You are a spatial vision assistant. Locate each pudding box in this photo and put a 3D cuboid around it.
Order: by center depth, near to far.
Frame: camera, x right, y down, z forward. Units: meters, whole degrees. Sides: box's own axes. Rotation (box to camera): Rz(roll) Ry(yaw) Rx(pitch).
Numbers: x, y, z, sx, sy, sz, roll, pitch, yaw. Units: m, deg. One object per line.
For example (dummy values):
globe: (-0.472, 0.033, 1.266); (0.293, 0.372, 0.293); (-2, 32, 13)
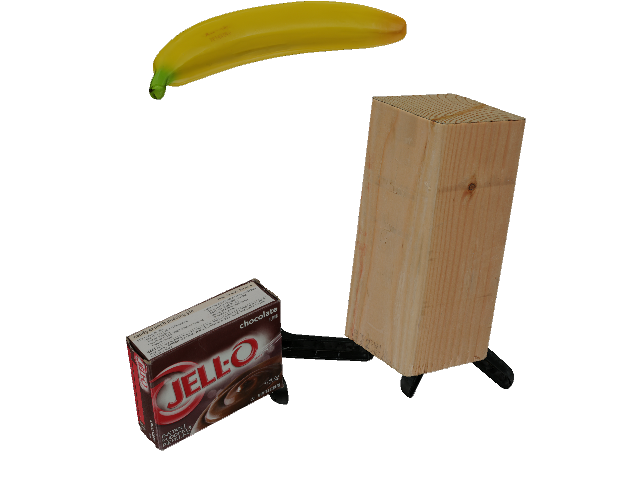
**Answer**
pudding box: (-0.082, 0.089, 0.778); (0.113, 0.090, 0.039); (-26, 46, -29)

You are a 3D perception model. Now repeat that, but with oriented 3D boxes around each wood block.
wood block: (0.090, -0.007, 0.864); (0.090, 0.206, 0.090); (-7, 24, -34)

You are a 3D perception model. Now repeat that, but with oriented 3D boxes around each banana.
banana: (-0.038, -0.138, 0.755); (0.197, 0.037, 0.070); (-19, 52, -20)

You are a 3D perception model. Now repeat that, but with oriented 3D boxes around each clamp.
clamp: (0.145, 0.103, 1.168); (0.120, 0.171, 0.039); (6, -44, -5)
clamp: (-0.066, 0.127, 1.224); (0.210, 0.036, 0.164); (14, 21, 30)
